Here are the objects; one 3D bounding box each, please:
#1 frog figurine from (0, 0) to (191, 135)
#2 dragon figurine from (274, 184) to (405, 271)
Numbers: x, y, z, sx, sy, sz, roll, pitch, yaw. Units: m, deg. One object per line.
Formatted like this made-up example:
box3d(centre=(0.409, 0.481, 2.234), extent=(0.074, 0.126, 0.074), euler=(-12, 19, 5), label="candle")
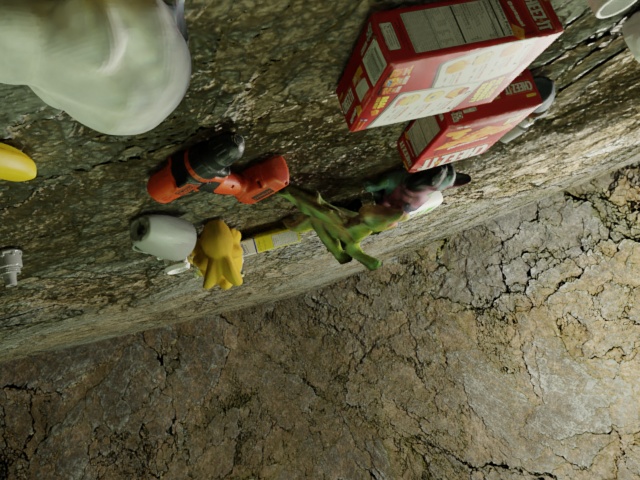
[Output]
box3d(centre=(-0.178, -0.130, 0.363), extent=(0.137, 0.122, 0.161), euler=(-2, -165, 44), label="frog figurine")
box3d(centre=(0.003, -0.054, 1.064), extent=(0.411, 0.124, 0.239), euler=(11, 157, 40), label="dragon figurine")
